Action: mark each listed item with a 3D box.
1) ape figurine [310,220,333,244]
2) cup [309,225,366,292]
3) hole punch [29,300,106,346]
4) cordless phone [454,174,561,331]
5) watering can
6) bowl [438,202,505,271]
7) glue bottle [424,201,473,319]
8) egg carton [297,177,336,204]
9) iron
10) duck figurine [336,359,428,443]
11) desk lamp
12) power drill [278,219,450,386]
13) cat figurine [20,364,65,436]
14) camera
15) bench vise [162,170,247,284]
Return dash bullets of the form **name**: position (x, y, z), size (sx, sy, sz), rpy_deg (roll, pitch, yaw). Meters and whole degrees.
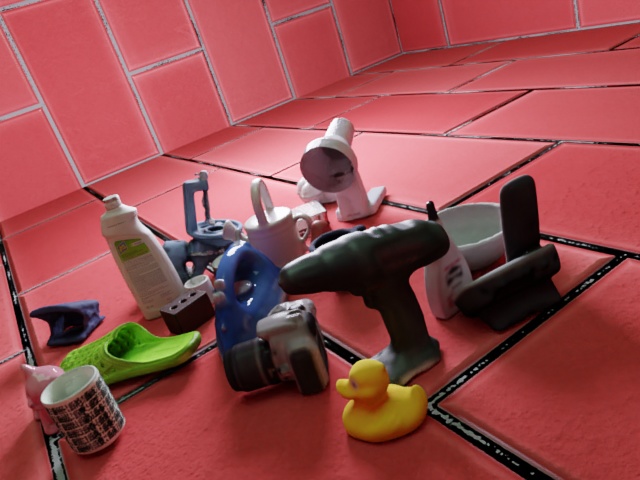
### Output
- **ape figurine**: position (0.010, 0.004, 1.101), size (0.076, 0.092, 0.077), rpy_deg (-25, 23, -15)
- **cup**: position (0.045, 0.034, 1.001), size (0.118, 0.095, 0.091), rpy_deg (-33, 26, -31)
- **hole punch**: position (-0.513, 0.152, 1.165), size (0.108, 0.091, 0.101), rpy_deg (-11, 23, 18)
- **cordless phone**: position (0.244, 0.013, 0.773), size (0.148, 0.185, 0.094), rpy_deg (-26, 23, -16)
- **watering can**: position (-0.105, -0.025, 1.123), size (0.173, 0.194, 0.100), rpy_deg (-22, 23, -8)
- **bowl**: position (0.244, 0.004, 0.940), size (0.167, 0.075, 0.167), rpy_deg (-16, 22, 7)
- **glue bottle**: position (0.174, 0.024, 0.819), size (0.078, 0.173, 0.037), rpy_deg (-34, 27, -32)
- **egg carton**: position (0.017, -0.137, 1.453), size (0.150, 0.069, 0.107), rpy_deg (-22, 23, -9)
- **iron**: position (-0.137, 0.088, 0.953), size (0.118, 0.142, 0.258), rpy_deg (-14, 23, 11)
- **duck figurine**: position (0.068, 0.177, 0.662), size (0.104, 0.086, 0.077), rpy_deg (-12, 23, 15)
- **desk lamp**: position (0.052, -0.151, 1.268), size (0.117, 0.214, 0.203), rpy_deg (-8, 25, 24)
- **power drill**: position (0.075, 0.079, 0.721), size (0.230, 0.209, 0.075), rpy_deg (-28, 24, -23)
- **cat figurine**: position (-0.422, 0.229, 0.880), size (0.067, 0.118, 0.127), rpy_deg (-35, 27, -34)
- **camera**: position (-0.065, 0.149, 0.809), size (0.136, 0.101, 0.143), rpy_deg (-17, 22, 3)
- **bench vise**: position (-0.259, -0.023, 1.204), size (0.208, 0.220, 0.121), rpy_deg (-29, 24, -23)
